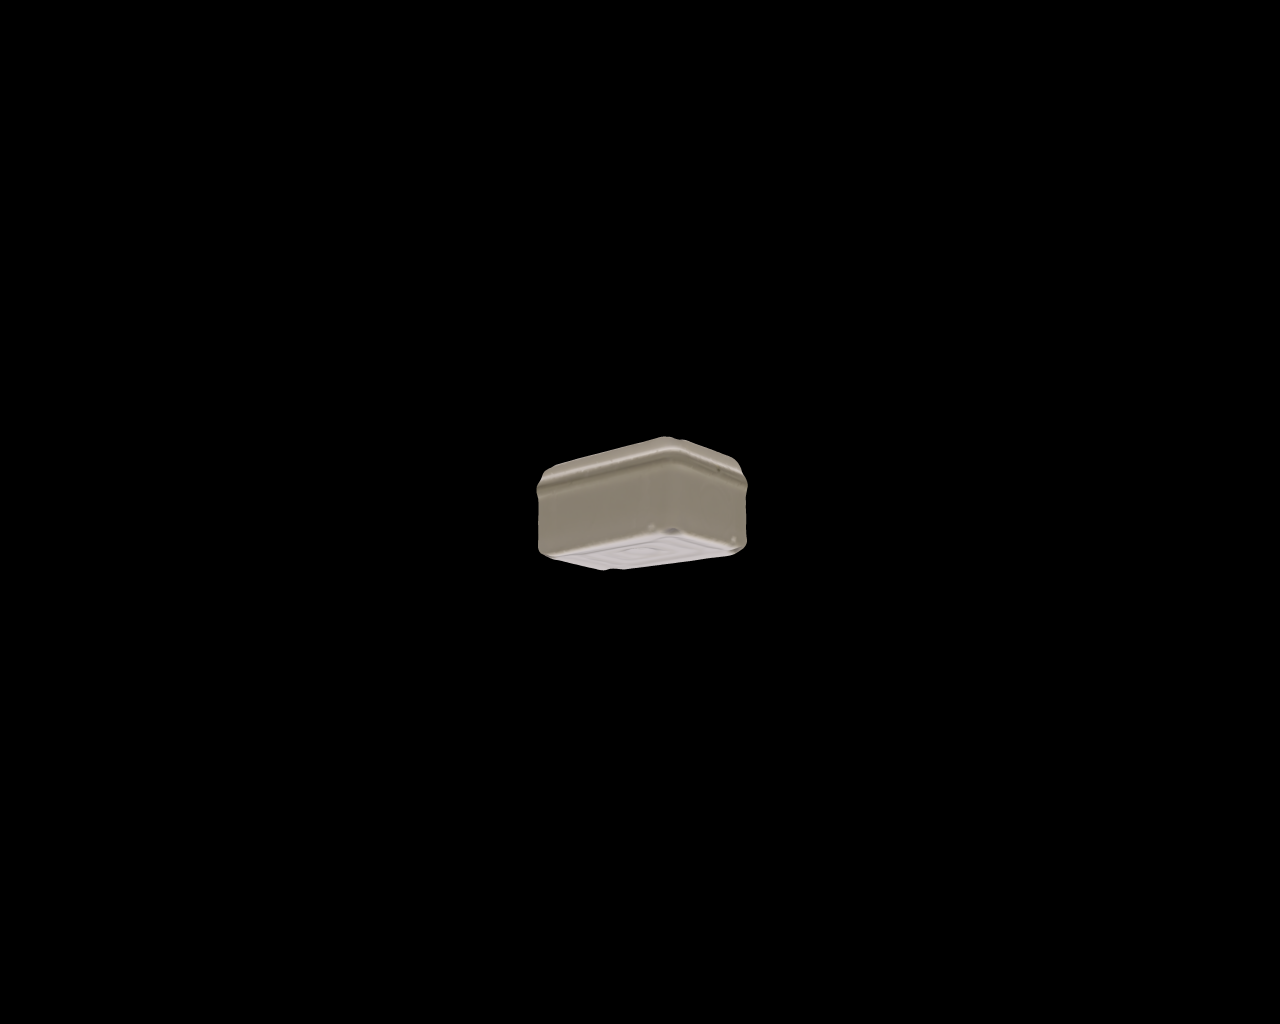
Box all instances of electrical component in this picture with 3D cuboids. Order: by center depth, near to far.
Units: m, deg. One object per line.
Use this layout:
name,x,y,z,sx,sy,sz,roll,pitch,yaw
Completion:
electrical component,0.001,-0.003,0.650,0.113,0.057,0.078,-11,-17,37
